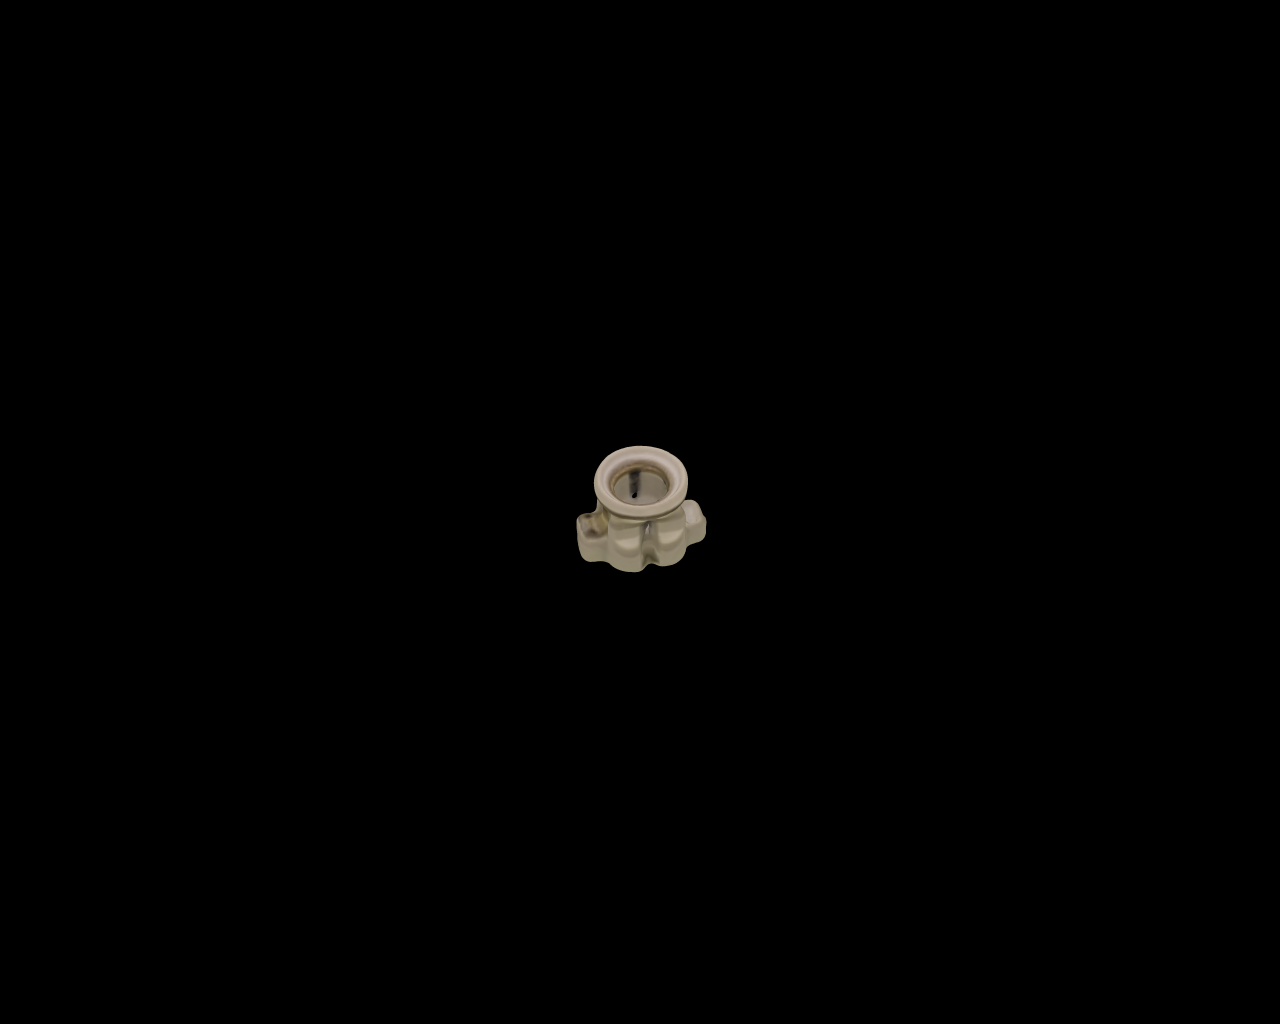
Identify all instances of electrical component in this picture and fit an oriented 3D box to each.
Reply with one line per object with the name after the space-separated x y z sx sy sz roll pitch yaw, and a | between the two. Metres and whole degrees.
0.001 -0.003 0.650 0.078 0.058 0.056 -9 -43 -8 | electrical component
